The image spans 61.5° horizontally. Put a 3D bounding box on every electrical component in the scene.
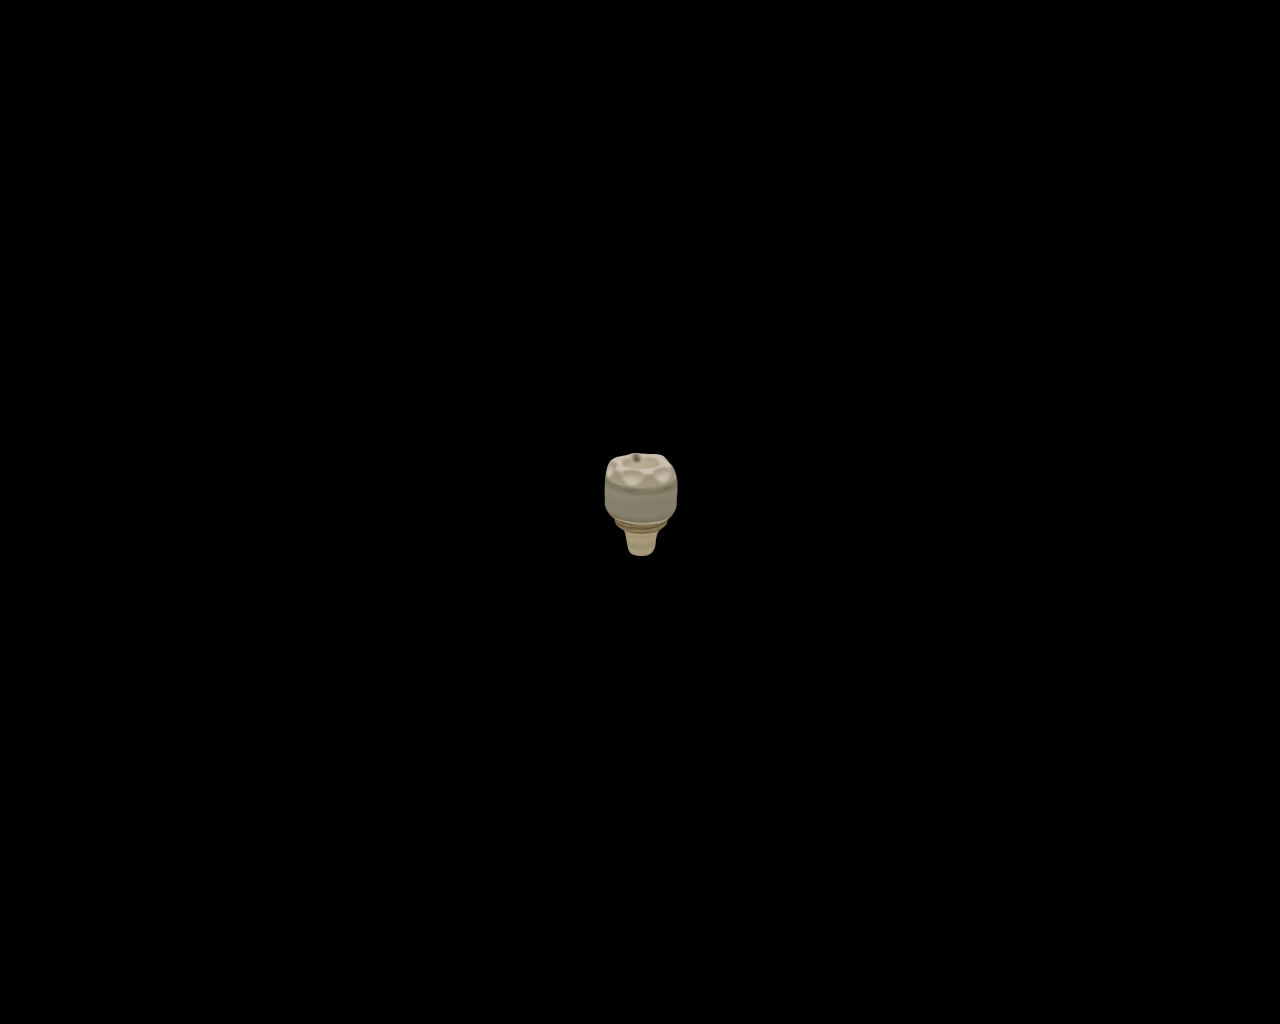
[{"bbox_3d":[0.001,-0.003,0.650,0.043,0.062,0.043,0,22,0],"label":"electrical component"}]
